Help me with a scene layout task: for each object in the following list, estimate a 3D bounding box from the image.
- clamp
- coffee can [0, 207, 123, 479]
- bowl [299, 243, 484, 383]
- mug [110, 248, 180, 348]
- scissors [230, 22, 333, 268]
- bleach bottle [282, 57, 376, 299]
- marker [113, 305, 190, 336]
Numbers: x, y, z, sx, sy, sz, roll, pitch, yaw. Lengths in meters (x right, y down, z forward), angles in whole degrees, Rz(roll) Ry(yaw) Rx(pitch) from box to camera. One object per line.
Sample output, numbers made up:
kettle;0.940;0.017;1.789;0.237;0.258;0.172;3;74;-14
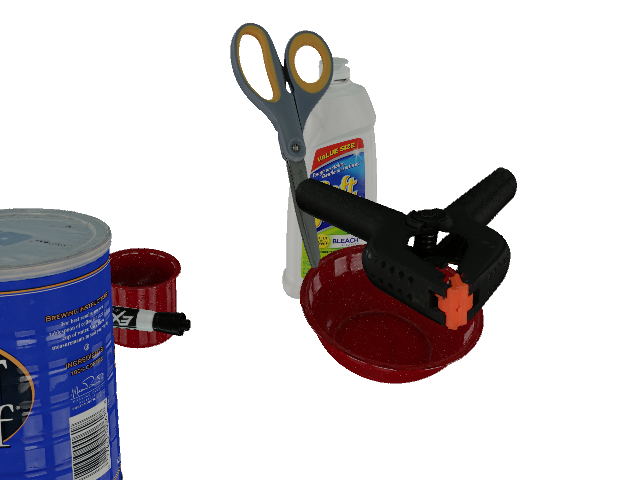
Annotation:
clamp;0.061;-0.003;0.717;0.164;0.036;0.210;-2;24;3
coffee can;-0.155;0.064;0.541;0.103;0.140;0.103;0;17;0
bowl;0.059;0.074;0.941;0.162;0.055;0.162;5;39;-4
mug;-0.209;0.061;1.185;0.093;0.081;0.117;-22;36;-40
scissors;-0.009;-0.086;0.863;0.096;0.202;0.016;-24;-1;-27
bleach bottle;0.008;-0.064;1.112;0.102;0.251;0.068;-2;24;-2
marker;-0.164;0.062;0.864;0.121;0.020;0.020;5;1;13
